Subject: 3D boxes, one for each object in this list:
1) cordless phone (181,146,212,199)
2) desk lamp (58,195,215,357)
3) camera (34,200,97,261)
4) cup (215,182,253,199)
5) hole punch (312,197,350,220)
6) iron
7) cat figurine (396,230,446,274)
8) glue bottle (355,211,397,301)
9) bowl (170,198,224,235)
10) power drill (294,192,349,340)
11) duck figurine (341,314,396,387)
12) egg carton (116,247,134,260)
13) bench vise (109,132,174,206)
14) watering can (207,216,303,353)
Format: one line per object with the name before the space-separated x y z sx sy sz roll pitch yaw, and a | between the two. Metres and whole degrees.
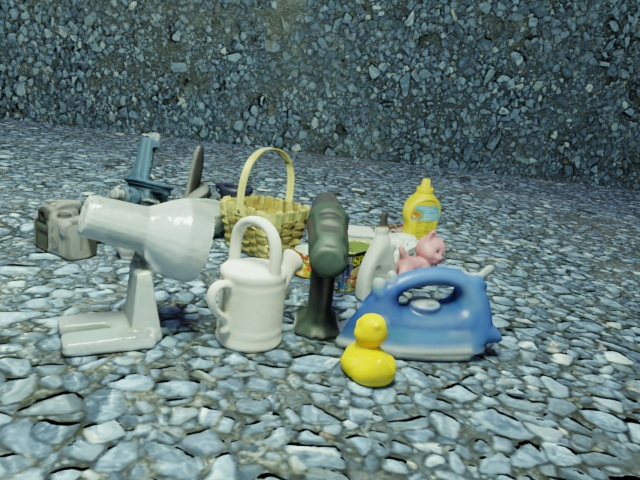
cordless phone | -0.333 -0.153 1.523 0.094 0.185 0.147 1 17 -19
desk lamp | -0.259 0.042 0.811 0.204 0.213 0.117 -3 18 -29
camera | -0.496 -0.031 1.179 0.142 0.101 0.137 17 19 34
cup | -0.241 -0.105 1.558 0.117 0.095 0.092 15 18 29
hole punch | 0.028 -0.065 1.533 0.101 0.091 0.109 9 16 10
iron | 0.156 0.103 0.896 0.259 0.141 0.118 2 16 -15
cat figurine | 0.214 0.033 1.211 0.128 0.118 0.067 -2 18 -28
glue bottle | 0.112 0.031 1.074 0.078 0.173 0.037 -3 18 -30
bowl | -0.288 -0.047 1.371 0.167 0.075 0.167 6 16 -1
power drill | 0.004 0.042 0.926 0.075 0.208 0.229 5 16 -4
duck figurine | 0.072 0.148 0.804 0.078 0.086 0.104 3 16 -14
egg carton | -0.361 -0.005 1.202 0.107 0.069 0.150 6 16 -3
bench vise | -0.428 -0.149 1.407 0.121 0.220 0.207 6 16 -2
watering can | -0.096 0.057 0.857 0.100 0.194 0.173 11 16 15
